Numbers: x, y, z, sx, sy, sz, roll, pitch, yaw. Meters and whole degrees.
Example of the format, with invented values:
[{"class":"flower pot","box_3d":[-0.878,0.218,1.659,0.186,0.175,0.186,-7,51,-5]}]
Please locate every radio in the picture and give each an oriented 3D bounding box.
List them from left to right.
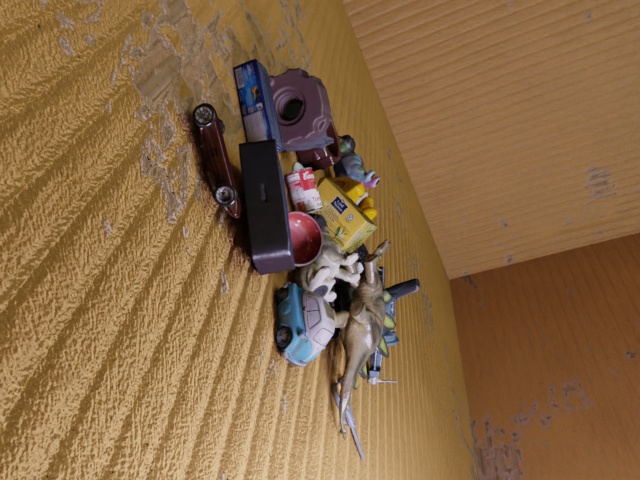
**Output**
[{"class":"radio","box_3d":[-0.097,-0.057,0.992,0.131,0.073,0.229,87,-5,-70]}]

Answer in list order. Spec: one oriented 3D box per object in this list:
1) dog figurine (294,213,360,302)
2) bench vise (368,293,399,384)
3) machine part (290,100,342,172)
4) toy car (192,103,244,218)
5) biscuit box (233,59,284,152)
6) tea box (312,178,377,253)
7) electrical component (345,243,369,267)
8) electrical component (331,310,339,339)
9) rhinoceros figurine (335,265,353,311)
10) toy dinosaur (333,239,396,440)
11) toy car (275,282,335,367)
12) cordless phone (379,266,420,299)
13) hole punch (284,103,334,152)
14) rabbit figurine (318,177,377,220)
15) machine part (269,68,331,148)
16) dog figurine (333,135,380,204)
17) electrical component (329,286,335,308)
[{"class":"dog figurine","box_3d":[-0.026,0.038,1.183,0.191,0.172,0.121,44,-33,34]},{"class":"bench vise","box_3d":[0.157,0.266,1.461,0.223,0.129,0.240,-28,122,-81]},{"class":"machine part","box_3d":[-0.019,-0.296,1.468,0.201,0.087,0.200,-61,133,-67]},{"class":"toy car","box_3d":[-0.175,-0.133,0.914,0.089,0.053,0.202,130,-54,-87]},{"class":"biscuit box","box_3d":[-0.133,-0.284,1.158,0.062,0.059,0.202,21,55,-66]},{"class":"tea box","box_3d":[0.046,-0.058,1.312,0.170,0.098,0.068,48,14,30]},{"class":"electrical component","box_3d":[0.102,0.047,1.569,0.115,0.058,0.134,-77,146,-53]},{"class":"electrical component","box_3d":[0.027,0.202,1.269,0.094,0.021,0.063,-55,127,-69]},{"class":"rhinoceros figurine","box_3d":[0.067,0.146,1.352,0.112,0.073,0.190,-14,88,-73]},{"class":"toy dinosaur","box_3d":[0.096,0.199,1.224,0.198,0.105,0.471,51,50,-39]},{"class":"toy car","box_3d":[-0.023,0.156,1.034,0.109,0.103,0.162,47,33,-55]},{"class":"cordless phone","box_3d":[0.208,0.129,1.608,0.088,0.184,0.147,59,23,-26]},{"class":"hole punch","box_3d":[-0.047,-0.277,1.314,0.092,0.142,0.115,-135,-142,-71]},{"class":"rabbit figurine","box_3d":[0.071,-0.086,1.490,0.122,0.162,0.173,-101,-177,-56]},{"class":"machine part","box_3d":[-0.063,-0.296,1.211,0.056,0.179,0.179,-8,82,-70]},{"class":"dog figurine","box_3d":[0.066,-0.213,1.637,0.219,0.191,0.108,43,10,23]},{"class":"electrical component","box_3d":[0.010,0.116,1.266,0.078,0.045,0.102,104,-18,-66]}]
